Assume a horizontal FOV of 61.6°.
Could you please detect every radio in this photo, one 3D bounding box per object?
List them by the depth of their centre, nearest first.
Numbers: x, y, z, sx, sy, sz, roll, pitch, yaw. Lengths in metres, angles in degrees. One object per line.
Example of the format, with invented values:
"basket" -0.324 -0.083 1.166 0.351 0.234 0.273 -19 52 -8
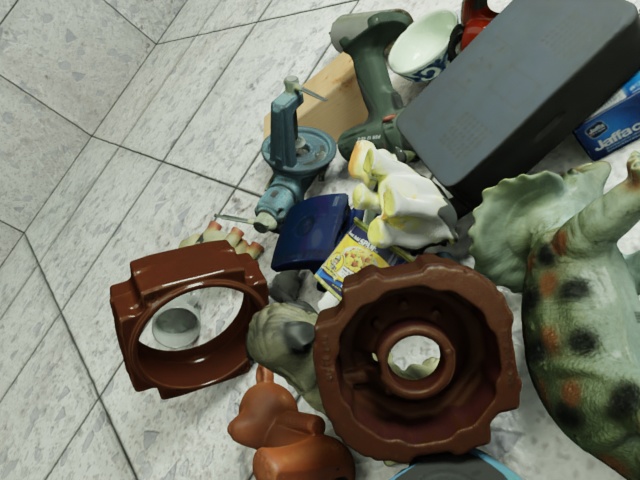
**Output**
"radio" 0.198 -0.152 0.558 0.229 0.073 0.131 -44 47 14

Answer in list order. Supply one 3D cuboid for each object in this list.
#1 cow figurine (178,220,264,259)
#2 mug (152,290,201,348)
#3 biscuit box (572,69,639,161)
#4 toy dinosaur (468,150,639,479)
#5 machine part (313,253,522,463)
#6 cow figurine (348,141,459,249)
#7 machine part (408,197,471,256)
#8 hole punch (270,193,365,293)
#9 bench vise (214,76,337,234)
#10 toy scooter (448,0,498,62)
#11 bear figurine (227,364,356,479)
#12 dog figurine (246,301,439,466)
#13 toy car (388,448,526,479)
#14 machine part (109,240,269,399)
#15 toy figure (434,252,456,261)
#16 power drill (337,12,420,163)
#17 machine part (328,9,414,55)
"cow figurine" -0.199 0.033 0.968 0.195 0.085 0.127 12 64 51
"mug" -0.249 0.118 0.949 0.109 0.081 0.107 -59 25 11
"biscuit box" 0.346 -0.162 0.529 0.203 0.062 0.059 -31 42 29
"toy dinosaur" 0.226 0.080 0.425 0.192 0.131 0.405 -39 42 49
"machine part" 0.079 0.098 0.455 0.179 0.179 0.056 -48 4 7
"cow figurine" 0.088 -0.055 0.579 0.167 0.098 0.068 -106 29 -52
"machine part" 0.145 -0.028 0.615 0.139 0.039 0.084 -27 22 -12
"hole punch" -0.002 -0.002 0.731 0.116 0.092 0.142 -42 25 57
"bench vise" -0.051 -0.127 0.824 0.129 0.240 0.224 26 50 23
"toy scooter" 0.240 -0.299 0.702 0.135 0.183 0.075 20 43 33
"bear figurine" -0.055 0.227 0.600 0.196 0.132 0.120 26 113 47
"dog figurine" 0.032 0.137 0.522 0.172 0.190 0.121 -2 60 46
"toy car" 0.095 0.242 0.429 0.109 0.161 0.102 15 117 49
"machine part" -0.172 0.112 0.739 0.087 0.201 0.200 47 143 48
"toy figure" 0.091 0.069 0.624 0.154 0.057 0.064 -32 64 23
"power drill" 0.108 -0.210 0.768 0.232 0.086 0.207 -12 93 53
"machine part" 0.094 -0.378 0.985 0.079 0.079 0.243 -57 35 -5
